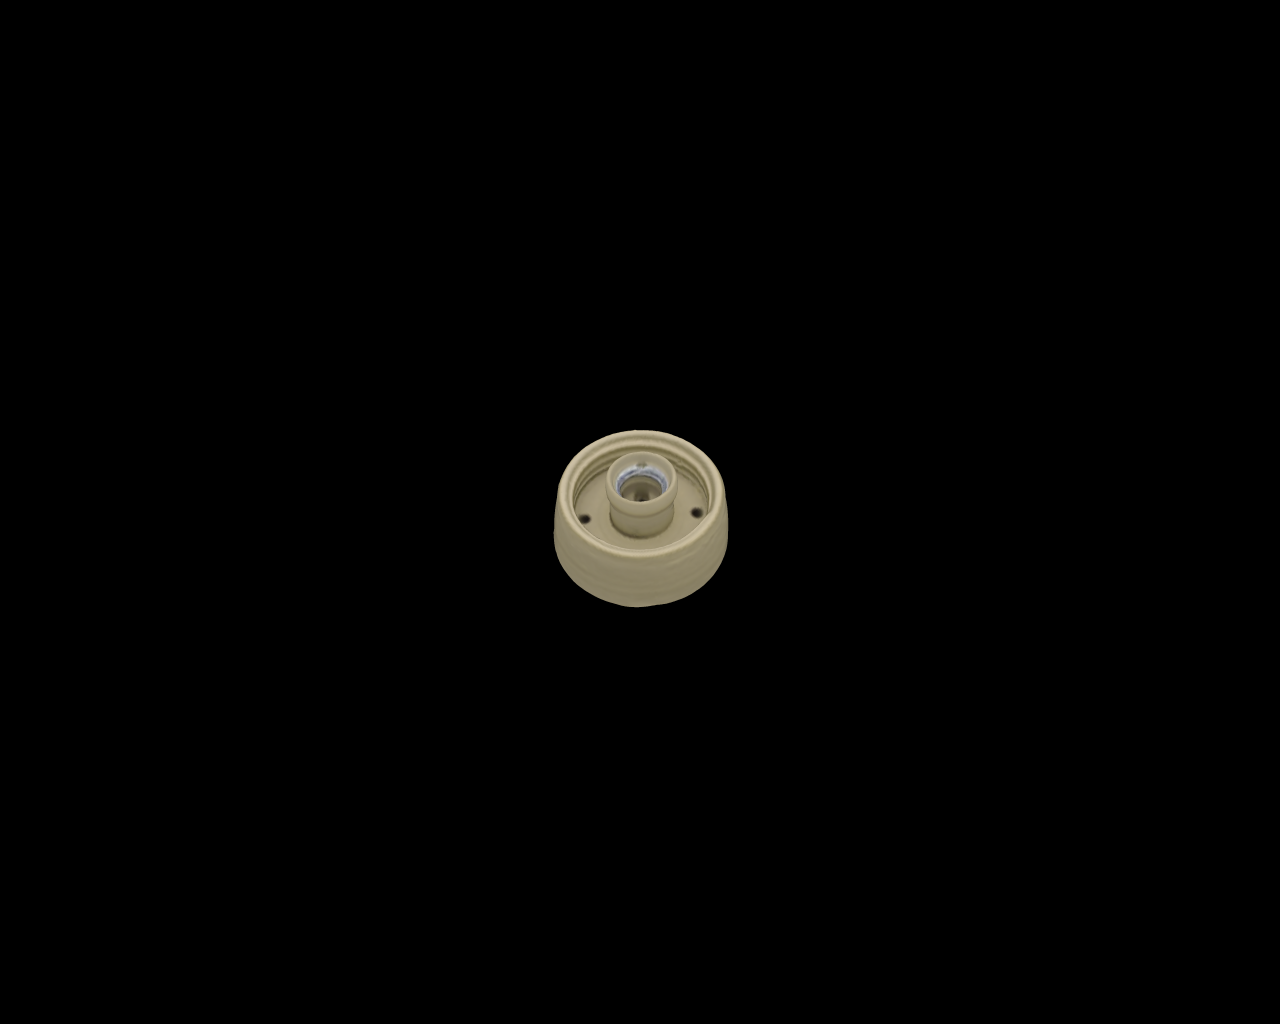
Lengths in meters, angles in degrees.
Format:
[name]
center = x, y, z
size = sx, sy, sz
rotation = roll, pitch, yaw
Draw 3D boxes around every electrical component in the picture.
[electrical component]
center = 0.001, -0.003, 0.650
size = 0.108, 0.108, 0.060
rotation = 0, -38, 0
